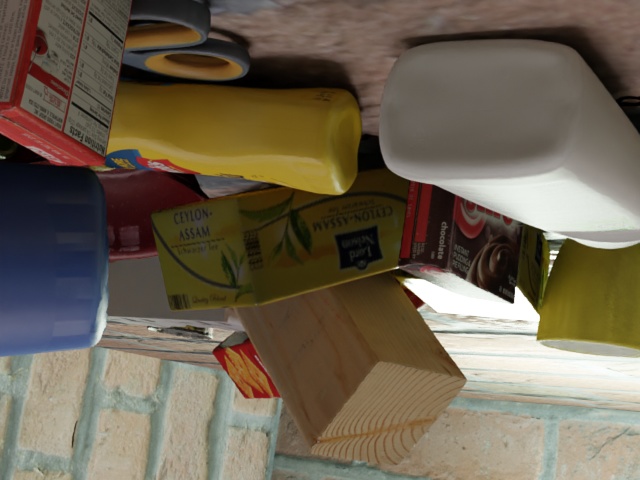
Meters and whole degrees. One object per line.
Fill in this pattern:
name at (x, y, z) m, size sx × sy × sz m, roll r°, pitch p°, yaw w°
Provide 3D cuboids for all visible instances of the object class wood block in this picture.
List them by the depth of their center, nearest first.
wood block at (0.007, 0.060, 0.802) m, size 0.090 × 0.090 × 0.206 m, roll 17°, pitch -153°, yaw -39°

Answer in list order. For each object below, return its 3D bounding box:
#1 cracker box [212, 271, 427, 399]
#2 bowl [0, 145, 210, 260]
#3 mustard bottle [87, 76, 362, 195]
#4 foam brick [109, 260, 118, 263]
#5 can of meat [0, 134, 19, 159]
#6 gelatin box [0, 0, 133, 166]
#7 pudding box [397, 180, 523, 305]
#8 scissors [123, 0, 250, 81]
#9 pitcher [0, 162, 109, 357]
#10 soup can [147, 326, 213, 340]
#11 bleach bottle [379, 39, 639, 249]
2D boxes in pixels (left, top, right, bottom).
cracker box at (-0.001, 0.079, 1.013) m, size 0.072 × 0.164 × 0.214 m, roll 55°, pitch 161°, yaw -4°
bowl at (-0.151, -0.041, 0.724) m, size 0.162 × 0.055 × 0.162 m, roll 0°, pitch 156°, yaw 0°
mustard bottle at (-0.076, -0.063, 0.603) m, size 0.192 × 0.058 × 0.096 m, roll 7°, pitch -178°, yaw 11°
foam brick at (-0.173, -0.026, 0.819) m, size 0.053 × 0.078 × 0.051 m, roll 11°, pitch 167°, yaw -18°
can of meat at (-0.235, -0.077, 0.624) m, size 0.084 × 0.057 × 0.102 m, roll 3°, pitch 180°, yaw 16°
gelatin box at (-0.113, -0.083, 0.449) m, size 0.030 × 0.089 × 0.073 m, roll 5°, pitch 169°, yaw 18°
pudding box at (0.090, -0.014, 0.655) m, size 0.039 × 0.090 × 0.113 m, roll 4°, pitch 169°, yaw 29°
scissors at (-0.120, -0.099, 0.566) m, size 0.202 × 0.016 × 0.096 m, roll 0°, pitch 168°, yaw 43°
pitcher at (-0.248, 0.008, 0.613) m, size 0.242 × 0.149 × 0.145 m, roll -1°, pitch 151°, yaw -15°
soup can at (-0.136, 0.047, 1.098) m, size 0.068 × 0.102 × 0.068 m, roll 8°, pitch 169°, yaw 1°
bleach bottle at (0.130, -0.037, 0.588) m, size 0.103 × 0.068 × 0.250 m, roll 3°, pitch 170°, yaw 29°
